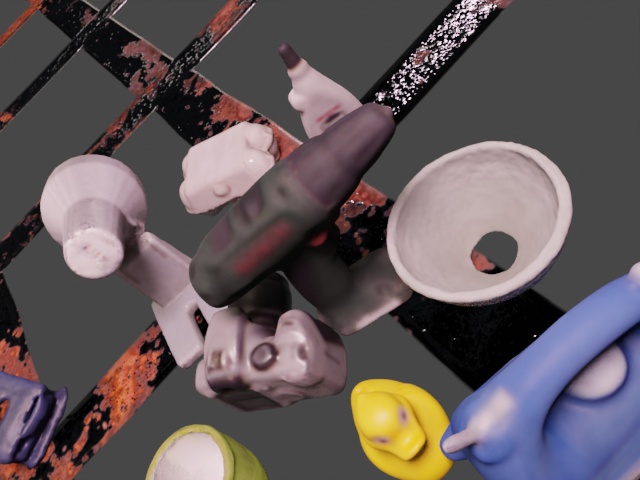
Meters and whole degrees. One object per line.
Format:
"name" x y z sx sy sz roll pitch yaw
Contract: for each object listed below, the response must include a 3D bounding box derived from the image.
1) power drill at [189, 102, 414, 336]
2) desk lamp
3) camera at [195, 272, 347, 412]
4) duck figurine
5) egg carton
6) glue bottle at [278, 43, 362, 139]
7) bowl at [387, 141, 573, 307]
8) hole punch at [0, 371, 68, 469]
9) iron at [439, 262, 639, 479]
"power drill" 0.005 0.002 0.534 0.229 0.209 0.075 -34 47 10
"desk lamp" -0.215 0.016 0.669 0.118 0.214 0.202 -43 46 1
"camera" -0.056 0.093 0.588 0.143 0.101 0.137 -16 53 25
"duck figurine" 0.058 0.152 0.481 0.077 0.086 0.104 -49 46 -4
"egg carton" -0.124 -0.094 0.782 0.150 0.070 0.107 -22 50 21
"glue bottle" 0.000 -0.165 0.675 0.078 0.174 0.037 -38 47 7
"bowl" 0.151 -0.004 0.532 0.167 0.075 0.167 -17 52 24
"hole punch" -0.399 0.226 0.735 0.100 0.091 0.109 -1 60 34
"iron" 0.191 0.082 0.400 0.258 0.142 0.118 -45 46 0
